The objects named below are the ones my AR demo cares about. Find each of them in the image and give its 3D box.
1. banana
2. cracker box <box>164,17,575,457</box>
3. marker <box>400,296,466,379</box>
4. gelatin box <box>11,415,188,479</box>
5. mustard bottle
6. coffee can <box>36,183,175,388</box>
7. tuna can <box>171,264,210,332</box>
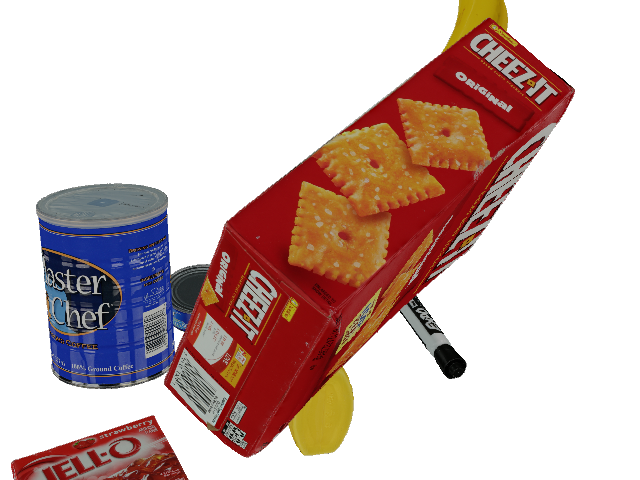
[{"bbox_3d":[0.093,-0.126,0.783,0.070,0.197,0.037,-4,-41,47],"label":"banana"},{"bbox_3d":[0.026,0.001,0.565,0.213,0.072,0.164,-40,-14,-35],"label":"cracker box"},{"bbox_3d":[0.083,0.069,0.834,0.020,0.020,0.121,0,28,-20],"label":"marker"},{"bbox_3d":[-0.124,0.141,0.606,0.089,0.030,0.073,-15,28,-19],"label":"gelatin box"},{"bbox_3d":[-0.023,0.112,1.018,0.058,0.096,0.192,-6,28,-15],"label":"mustard bottle"},{"bbox_3d":[-0.171,0.034,0.862,0.103,0.140,0.103,-1,18,0],"label":"coffee can"},{"bbox_3d":[-0.130,0.065,1.179,0.086,0.034,0.086,1,36,-1],"label":"tuna can"}]
